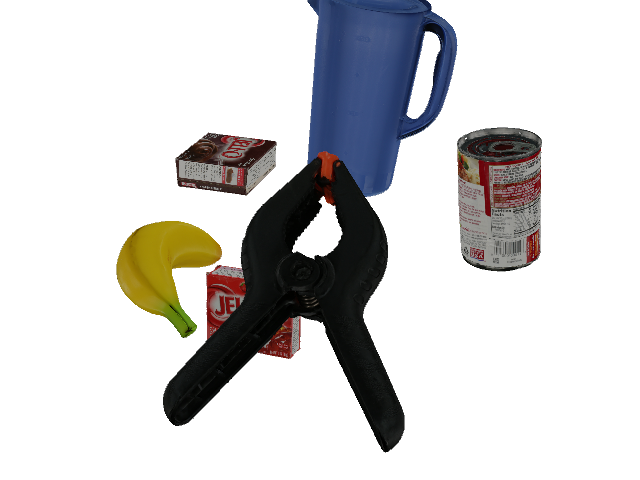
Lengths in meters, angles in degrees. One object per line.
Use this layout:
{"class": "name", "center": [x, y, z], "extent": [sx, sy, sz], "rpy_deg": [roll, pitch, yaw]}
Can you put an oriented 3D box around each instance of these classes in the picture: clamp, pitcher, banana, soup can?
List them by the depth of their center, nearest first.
{"class": "clamp", "center": [0.001, 0.032, 0.557], "extent": [0.120, 0.171, 0.039], "rpy_deg": [16, -27, 9]}
{"class": "banana", "center": [-0.111, 0.018, 0.776], "extent": [0.037, 0.069, 0.197], "rpy_deg": [-38, 11, 11]}
{"class": "soup can", "center": [0.149, -0.034, 0.881], "extent": [0.068, 0.102, 0.068], "rpy_deg": [-5, 25, 2]}
{"class": "pitcher", "center": [0.060, -0.177, 1.286], "extent": [0.144, 0.243, 0.149], "rpy_deg": [-5, 28, -23]}

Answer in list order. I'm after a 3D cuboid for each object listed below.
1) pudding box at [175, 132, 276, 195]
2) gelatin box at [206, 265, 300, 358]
{"class": "pudding box", "center": [-0.110, -0.092, 1.268], "extent": [0.090, 0.039, 0.113], "rpy_deg": [7, 25, 13]}
{"class": "gelatin box", "center": [-0.063, 0.067, 1.000], "extent": [0.089, 0.073, 0.030], "rpy_deg": [8, 18, 19]}
